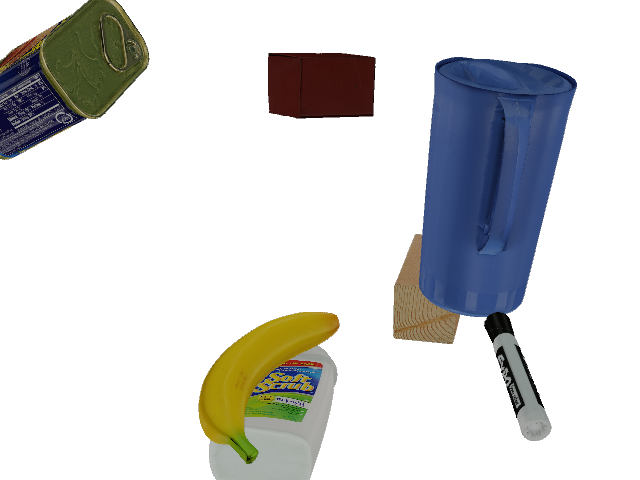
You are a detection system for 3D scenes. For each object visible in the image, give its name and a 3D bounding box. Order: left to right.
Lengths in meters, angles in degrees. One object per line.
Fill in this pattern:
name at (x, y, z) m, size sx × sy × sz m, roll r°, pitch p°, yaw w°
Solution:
can of meat at (-0.172, -0.105, 0.689) m, size 0.084 × 0.057 × 0.102 m, roll -21°, pitch 25°, yaw 30°
banana at (-0.048, 0.105, 0.849) m, size 0.069 × 0.037 × 0.197 m, roll 28°, pitch 36°, yaw 6°
bleach bottle at (-0.040, 0.165, 1.110) m, size 0.102 × 0.068 × 0.250 m, roll 5°, pitch 19°, yaw 6°
foam brick at (0.001, -0.131, 0.903) m, size 0.078 × 0.051 × 0.053 m, roll -6°, pitch 15°, yaw -33°
wood block at (0.171, 0.069, 1.621) m, size 0.091 × 0.090 × 0.206 m, roll 4°, pitch 22°, yaw 12°
pitcher at (0.163, -0.048, 1.037) m, size 0.145 × 0.243 × 0.148 m, roll 25°, pitch 30°, yaw 38°
marker at (0.131, 0.087, 0.718) m, size 0.020 × 0.020 × 0.121 m, roll 0°, pitch 32°, yaw -5°
